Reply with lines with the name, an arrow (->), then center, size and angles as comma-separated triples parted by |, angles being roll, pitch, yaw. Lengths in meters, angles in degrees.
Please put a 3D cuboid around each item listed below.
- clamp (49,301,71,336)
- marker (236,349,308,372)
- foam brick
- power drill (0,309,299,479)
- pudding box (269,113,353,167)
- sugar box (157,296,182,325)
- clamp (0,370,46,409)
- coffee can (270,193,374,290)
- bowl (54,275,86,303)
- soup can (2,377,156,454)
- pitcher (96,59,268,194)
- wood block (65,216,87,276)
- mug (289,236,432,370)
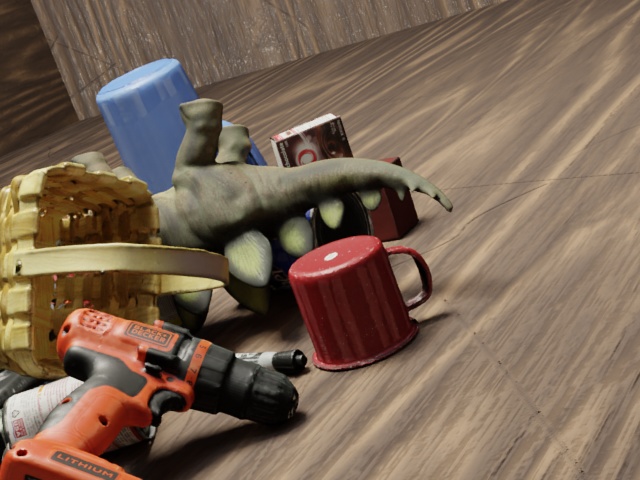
clamp -> -0.332, 0.067, 1.132 | 0.171, 0.120, 0.039 | -13, -29, 13
marker -> -0.060, 0.104, 0.898 | 0.121, 0.020, 0.020 | -8, 19, 37
foam brick -> 0.064, -0.042, 1.145 | 0.053, 0.078, 0.051 | -7, 19, 34
power drill -> -0.119, 0.129, 0.734 | 0.184, 0.057, 0.187 | 16, 30, 5
pudding box -> -0.004, -0.092, 1.338 | 0.090, 0.113, 0.039 | -24, 20, -12
sugar box -> -0.188, 0.059, 1.167 | 0.093, 0.048, 0.176 | -20, 16, -5
clamp -> -0.310, 0.144, 1.039 | 0.165, 0.036, 0.209 | -12, 15, 43
coffee can -> -0.031, -0.001, 1.071 | 0.141, 0.103, 0.102 | -8, 19, 37
bowl -> -0.325, 0.075, 1.214 | 0.162, 0.055, 0.162 | -23, 6, 2
soup can -> -0.189, 0.140, 0.841 | 0.102, 0.068, 0.068 | -19, 15, 5
pitcher -> -0.158, -0.090, 1.271 | 0.149, 0.243, 0.145 | -30, 20, -16
wood block -> -0.278, -0.002, 1.324 | 0.090, 0.091, 0.206 | -24, 3, -23
mug -> 0.035, 0.044, 0.868 | 0.117, 0.081, 0.093 | -21, 15, -5
